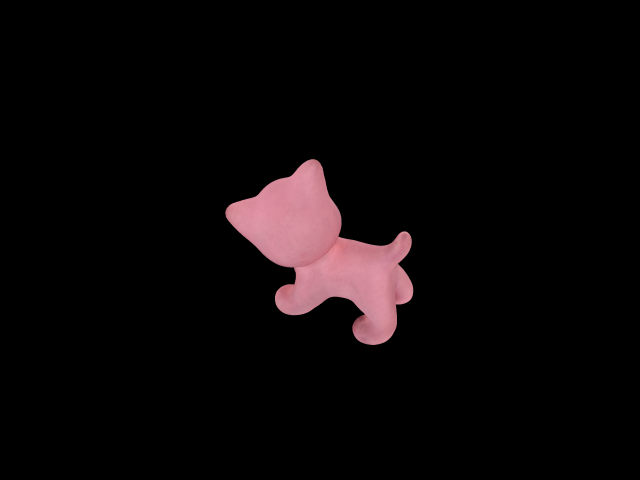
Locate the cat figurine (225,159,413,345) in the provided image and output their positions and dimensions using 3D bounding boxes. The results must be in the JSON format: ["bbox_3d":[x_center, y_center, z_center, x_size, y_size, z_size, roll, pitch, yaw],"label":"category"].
[{"bbox_3d":[0.004,0.001,0.400,0.127,0.118,0.067,15,46,15],"label":"cat figurine"}]
